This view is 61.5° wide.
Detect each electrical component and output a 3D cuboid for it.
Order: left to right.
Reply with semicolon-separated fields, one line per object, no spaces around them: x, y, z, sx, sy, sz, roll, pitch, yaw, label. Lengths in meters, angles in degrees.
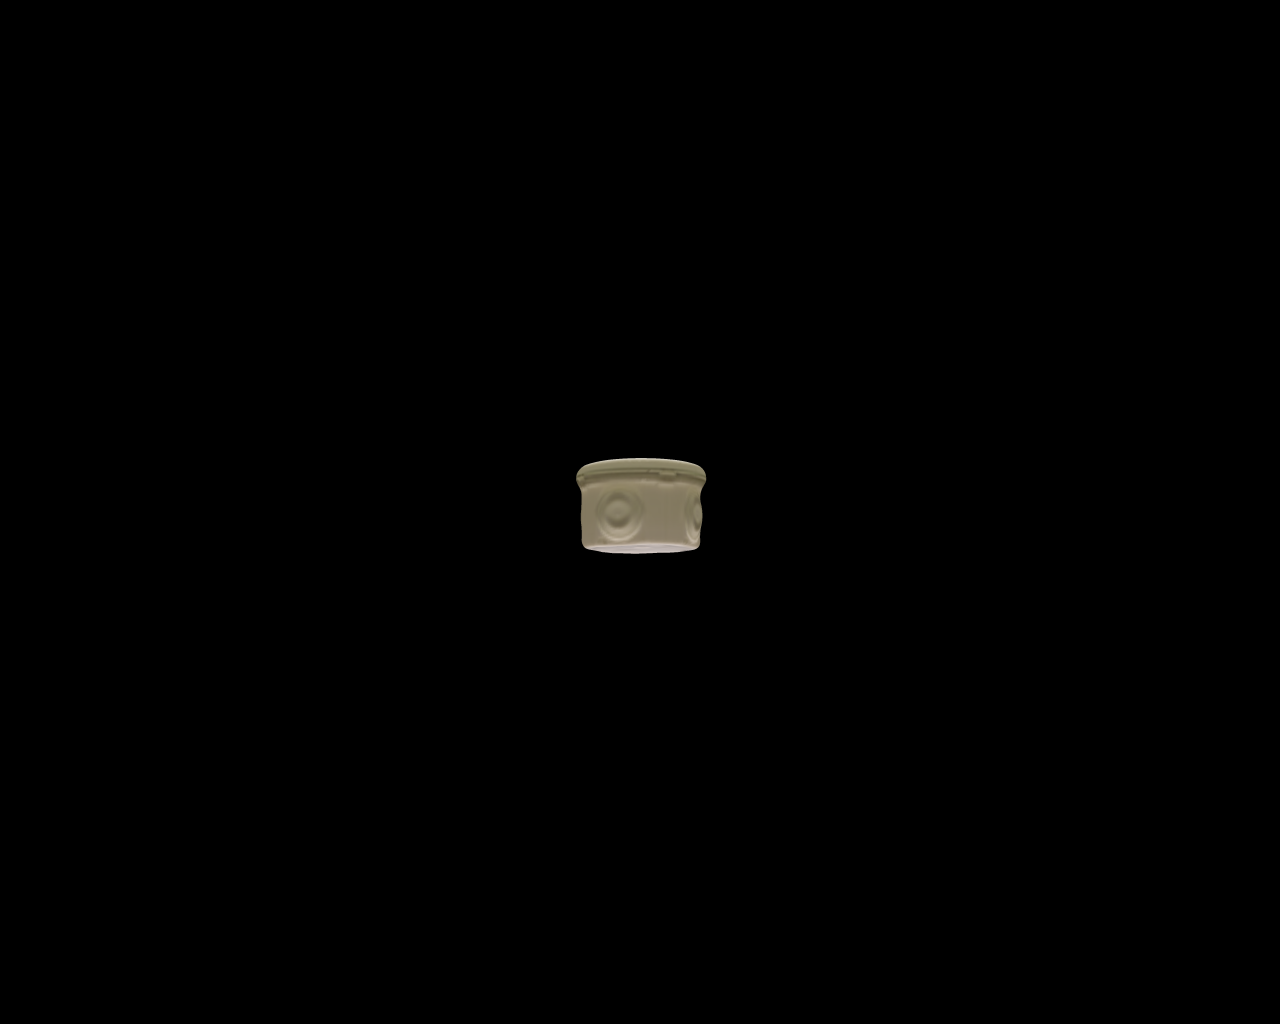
0.001;-0.003;0.650;0.080;0.051;0.080;0;-7;0;electrical component
